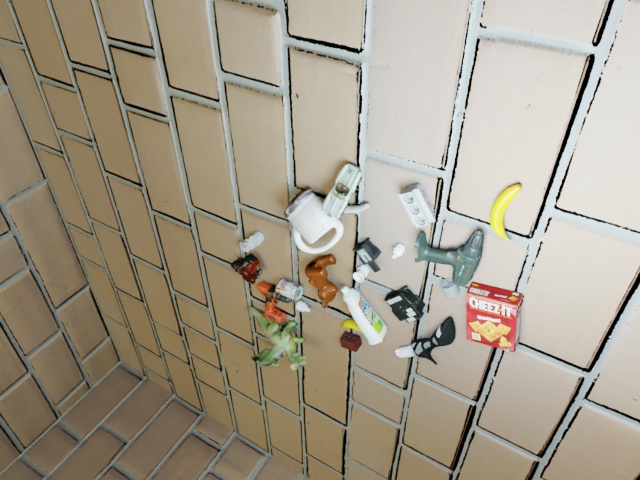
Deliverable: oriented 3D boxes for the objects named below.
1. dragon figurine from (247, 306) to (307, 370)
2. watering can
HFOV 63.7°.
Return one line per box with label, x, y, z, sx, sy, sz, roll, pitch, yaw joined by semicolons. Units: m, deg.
dragon figurine;-0.225;0.473;2.389;0.412;0.248;0.119;20;139;22
watering can;0.006;-0.093;1.840;0.224;0.106;0.342;48;124;0
